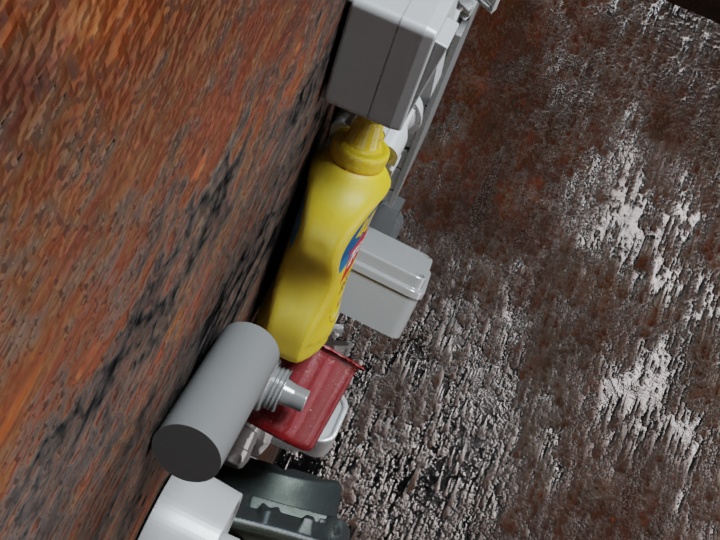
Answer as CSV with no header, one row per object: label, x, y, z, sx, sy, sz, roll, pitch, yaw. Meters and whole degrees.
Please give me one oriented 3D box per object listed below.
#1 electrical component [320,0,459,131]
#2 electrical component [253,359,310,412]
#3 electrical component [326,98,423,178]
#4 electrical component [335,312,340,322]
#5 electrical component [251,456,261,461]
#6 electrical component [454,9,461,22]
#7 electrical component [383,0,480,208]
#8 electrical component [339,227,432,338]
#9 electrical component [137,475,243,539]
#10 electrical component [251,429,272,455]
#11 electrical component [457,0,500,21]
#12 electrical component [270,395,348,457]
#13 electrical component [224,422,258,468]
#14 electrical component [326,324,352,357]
electrical component,0.021,-0.131,0.645,0.096,0.061,0.061,112,3,-50
electrical component,-0.068,0.086,0.802,0.043,0.062,0.043,24,90,-88
electrical component,0.012,-0.107,0.792,0.057,0.058,0.078,-62,177,-27
electrical component,-0.024,0.007,1.112,0.108,0.060,0.108,24,90,-88
electrical component,-0.118,0.235,1.039,0.057,0.078,0.113,-60,174,-51
electrical component,0.030,-0.155,0.705,0.066,0.055,0.048,107,7,-74
electrical component,0.038,-0.156,0.863,0.186,0.060,0.105,112,3,-49
electrical component,0.000,0.000,0.913,0.057,0.113,0.078,-64,179,18
electrical component,-0.118,0.194,0.747,0.108,0.060,0.108,24,90,-88
electrical component,-0.094,0.132,0.965,0.062,0.043,0.043,-66,179,-48
electrical component,0.061,-0.214,0.706,0.063,0.078,0.121,-44,174,-11
electrical component,-0.065,0.136,1.028,0.059,0.095,0.053,110,4,-61
electrical component,-0.101,0.134,0.906,0.035,0.035,0.061,109,3,-69
electrical component,-0.057,0.084,1.073,0.121,0.079,0.063,111,-19,-60
